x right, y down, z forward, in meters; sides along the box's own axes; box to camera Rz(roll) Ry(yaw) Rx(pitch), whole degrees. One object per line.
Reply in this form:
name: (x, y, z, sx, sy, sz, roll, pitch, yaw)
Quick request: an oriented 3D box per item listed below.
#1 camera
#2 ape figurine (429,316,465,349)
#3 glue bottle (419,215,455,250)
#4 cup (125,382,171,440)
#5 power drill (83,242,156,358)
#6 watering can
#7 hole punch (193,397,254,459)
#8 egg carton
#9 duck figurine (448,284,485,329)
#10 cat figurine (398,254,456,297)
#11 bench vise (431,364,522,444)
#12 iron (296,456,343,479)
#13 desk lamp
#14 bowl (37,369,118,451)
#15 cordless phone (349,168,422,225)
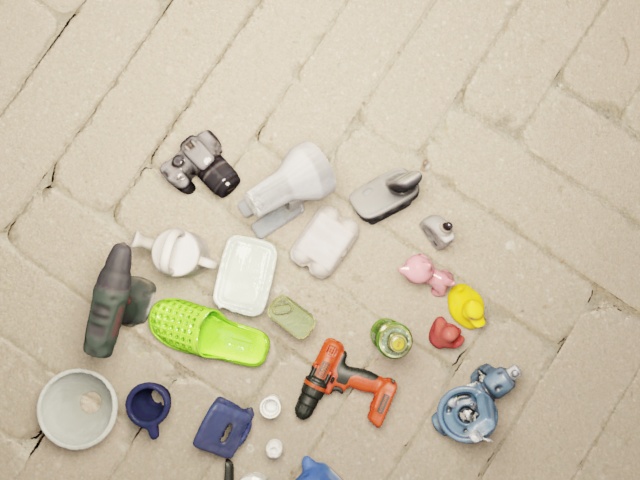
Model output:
camera: (-0.252, -0.149, 1.242, 0.143, 0.101, 0.137, -44, 87, -3)
ape figurine: (0.272, 0.201, 1.224, 0.076, 0.092, 0.078, -26, 86, -2)
glue bottle: (0.253, -0.021, 1.200, 0.037, 0.173, 0.078, -33, 86, -2)
cup: (-0.348, 0.353, 1.207, 0.091, 0.095, 0.118, -13, 86, -1)
power drill: (-0.406, 0.120, 1.167, 0.075, 0.208, 0.230, 15, 86, 1)
watering can: (-0.302, 0.027, 1.182, 0.173, 0.194, 0.101, -4, 86, 0)
hole punch: (-0.200, 0.397, 1.207, 0.101, 0.091, 0.109, 26, 86, 2)
egg carton: (0.011, 0.004, 1.248, 0.107, 0.069, 0.150, 33, 86, 2)
duck figurine: (0.322, 0.144, 1.232, 0.077, 0.086, 0.104, -25, 86, -2)
cat figurine: (0.229, 0.071, 1.221, 0.128, 0.117, 0.067, 25, 86, 2)
bench vise: (0.319, 0.324, 1.151, 0.121, 0.219, 0.207, 32, 86, 2)
iron: (0.031, 0.575, 1.170, 0.258, 0.141, 0.119, 43, 87, 3)
desk lamp: (-0.073, -0.098, 1.183, 0.203, 0.213, 0.118, -34, 86, -3)
bowl: (-0.502, 0.353, 1.216, 0.167, 0.074, 0.167, 0, 86, 0)
cordless phone: (0.141, -0.102, 1.199, 0.147, 0.185, 0.094, -32, 86, -2)
